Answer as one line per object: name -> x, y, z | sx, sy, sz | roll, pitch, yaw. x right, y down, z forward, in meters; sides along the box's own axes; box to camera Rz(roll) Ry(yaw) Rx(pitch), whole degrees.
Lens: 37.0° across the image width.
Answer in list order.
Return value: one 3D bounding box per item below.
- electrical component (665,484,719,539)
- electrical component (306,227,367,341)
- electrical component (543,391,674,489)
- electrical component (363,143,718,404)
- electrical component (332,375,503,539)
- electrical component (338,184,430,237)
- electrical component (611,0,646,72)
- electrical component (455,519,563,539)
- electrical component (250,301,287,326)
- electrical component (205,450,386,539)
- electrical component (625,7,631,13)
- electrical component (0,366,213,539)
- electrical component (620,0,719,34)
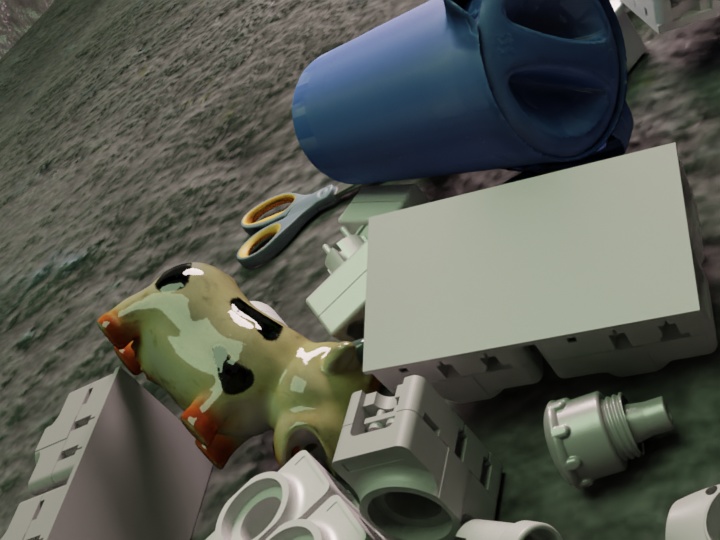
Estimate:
electrical component -> 0.168, 0.128, 0.440 | 0.077, 0.044, 0.079 | -16, 37, 38
electrical component -> 0.000, 0.000, 0.776 | 0.083, 0.047, 0.075 | -44, 57, 8
electrical component -> 0.129, 0.082, 0.552 | 0.062, 0.048, 0.048 | -22, 34, 19
electrical component -> 0.100, 0.008, 0.619 | 0.186, 0.060, 0.105 | -13, 55, 23
electrical component -> 0.032, 0.110, 0.581 | 0.050, 0.089, 0.055 | -20, 35, 33
electrical component -> 0.015, -0.023, 0.828 | 0.066, 0.047, 0.076 | 3, 51, 51
electrical component -> 0.163, -0.162, 0.842 | 0.099, 0.048, 0.100 | -49, 30, -15
electrical component -> 0.074, 0.144, 0.537 | 0.046, 0.040, 0.040 | -7, 43, 53
electrical component -> -0.081, 0.055, 0.830 | 0.055, 0.055, 0.047 | -41, 25, -1
electrical component -> -0.070, 0.200, 0.609 | 0.186, 0.060, 0.105 | -43, 29, -4
electrical component -> 0.198, -0.250, 0.906 | 0.099, 0.064, 0.099 | -29, 31, 20
electrical component -> -0.175, 0.174, 0.723 | 0.060, 0.105, 0.186 | -24, 33, 28
electrical component -> 0.262, -0.230, 0.755 | 0.150, 0.061, 0.089 | -17, 31, 2
